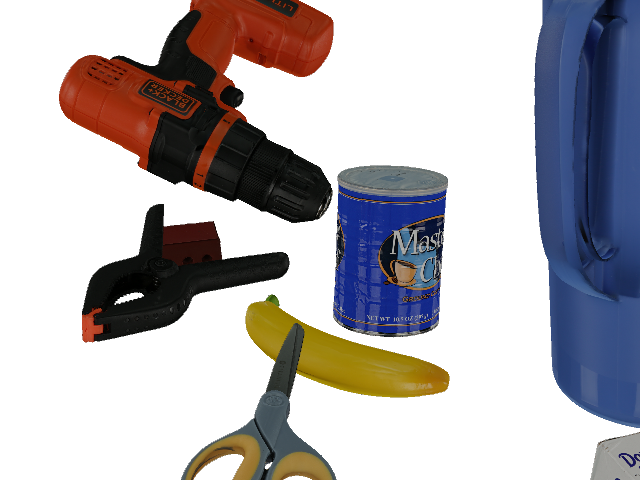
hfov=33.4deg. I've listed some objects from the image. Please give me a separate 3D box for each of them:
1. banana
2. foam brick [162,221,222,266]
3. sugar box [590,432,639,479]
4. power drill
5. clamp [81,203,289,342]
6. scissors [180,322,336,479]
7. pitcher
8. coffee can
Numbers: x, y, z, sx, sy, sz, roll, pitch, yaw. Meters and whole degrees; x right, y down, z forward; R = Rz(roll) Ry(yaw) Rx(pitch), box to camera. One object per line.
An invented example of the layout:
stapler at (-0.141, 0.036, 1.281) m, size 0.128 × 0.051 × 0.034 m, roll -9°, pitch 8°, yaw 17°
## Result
banana at (0.004, 0.081, 0.819) m, size 0.198 × 0.037 × 0.069 m, roll 23°, pitch 39°, yaw 40°
foam brick at (-0.156, 0.015, 1.241) m, size 0.078 × 0.053 × 0.051 m, roll -8°, pitch 27°, yaw -9°
sugar box at (0.188, 0.179, 0.501) m, size 0.048 × 0.093 × 0.176 m, roll -9°, pitch 29°, yaw -21°
power drill at (-0.055, -0.103, 0.720) m, size 0.184 × 0.057 × 0.187 m, roll 27°, pitch 42°, yaw 2°
clamp at (-0.153, 0.030, 0.992) m, size 0.165 × 0.036 × 0.209 m, roll 25°, pitch 36°, yaw 30°
scissors at (-0.014, 0.111, 0.642) m, size 0.096 × 0.016 × 0.201 m, roll 15°, pitch 31°, yaw 19°
pitcher at (0.166, -0.029, 0.529) m, size 0.149 × 0.243 × 0.145 m, roll -3°, pitch 21°, yaw 0°
coffee can at (0.065, 0.008, 1.008) m, size 0.103 × 0.140 × 0.103 m, roll 2°, pitch 16°, yaw -1°
